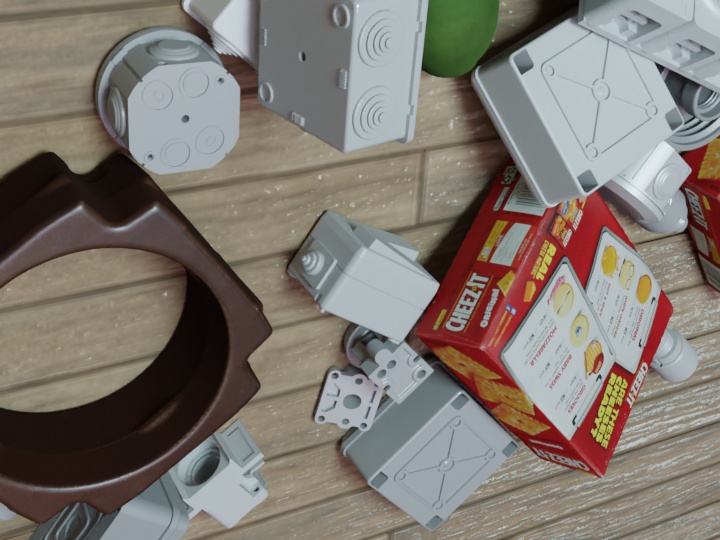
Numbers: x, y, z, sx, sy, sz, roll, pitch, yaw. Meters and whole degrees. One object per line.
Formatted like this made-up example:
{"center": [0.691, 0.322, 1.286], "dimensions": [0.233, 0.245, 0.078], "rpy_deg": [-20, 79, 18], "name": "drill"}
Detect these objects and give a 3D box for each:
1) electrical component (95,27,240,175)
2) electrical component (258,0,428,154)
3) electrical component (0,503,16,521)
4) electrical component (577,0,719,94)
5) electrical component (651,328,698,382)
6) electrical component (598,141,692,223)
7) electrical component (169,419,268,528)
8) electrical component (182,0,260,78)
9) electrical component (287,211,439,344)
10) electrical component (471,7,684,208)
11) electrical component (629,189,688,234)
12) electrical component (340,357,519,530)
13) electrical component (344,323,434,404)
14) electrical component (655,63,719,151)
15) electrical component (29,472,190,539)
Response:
{"center": [-0.111, -0.098, 0.636], "dimensions": [0.080, 0.051, 0.080], "rpy_deg": [-15, 126, -22], "name": "electrical component"}
{"center": [-0.013, -0.119, 0.584], "dimensions": [0.048, 0.100, 0.099], "rpy_deg": [-19, 128, -35], "name": "electrical component"}
{"center": [-0.252, 0.155, 0.717], "dimensions": [0.055, 0.045, 0.045], "rpy_deg": [-46, 131, 2], "name": "electrical component"}
{"center": [0.225, -0.187, 0.719], "dimensions": [0.150, 0.062, 0.089], "rpy_deg": [17, 72, -29], "name": "electrical component"}
{"center": [0.279, 0.072, 0.985], "dimensions": [0.040, 0.040, 0.078], "rpy_deg": [-48, 131, 4], "name": "electrical component"}
{"center": [0.208, -0.076, 0.823], "dimensions": [0.080, 0.080, 0.051], "rpy_deg": [34, 93, -40], "name": "electrical component"}
{"center": [-0.106, 0.158, 0.809], "dimensions": [0.081, 0.042, 0.063], "rpy_deg": [-40, 133, -3], "name": "electrical component"}
{"center": [-0.041, -0.159, 0.640], "dimensions": [0.099, 0.048, 0.100], "rpy_deg": [-49, 131, 5], "name": "electrical component"}
{"center": [0.000, 0.000, 0.758], "dimensions": [0.096, 0.061, 0.061], "rpy_deg": [25, 104, -39], "name": "electrical component"}
{"center": [0.149, -0.116, 0.736], "dimensions": [0.109, 0.056, 0.108], "rpy_deg": [-34, 100, -24], "name": "electrical component"}
{"center": [0.249, -0.050, 0.887], "dimensions": [0.062, 0.043, 0.043], "rpy_deg": [29, 101, -42], "name": "electrical component"}
{"center": [0.058, 0.144, 0.888], "dimensions": [0.109, 0.056, 0.109], "rpy_deg": [-44, 131, 1], "name": "electrical component"}
{"center": [0.018, 0.063, 0.813], "dimensions": [0.048, 0.055, 0.066], "rpy_deg": [-44, 131, 1], "name": "electrical component"}
{"center": [0.249, -0.142, 0.817], "dimensions": [0.108, 0.060, 0.108], "rpy_deg": [-15, 126, -22], "name": "electrical component"}
{"center": [-0.180, 0.190, 0.761], "dimensions": [0.057, 0.078, 0.113], "rpy_deg": [29, 102, -37], "name": "electrical component"}
